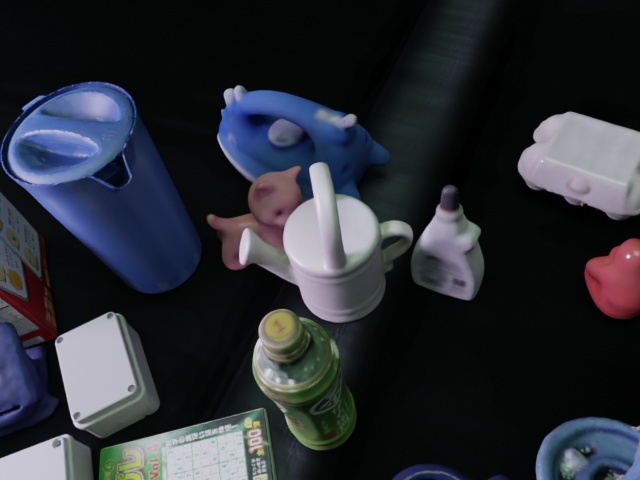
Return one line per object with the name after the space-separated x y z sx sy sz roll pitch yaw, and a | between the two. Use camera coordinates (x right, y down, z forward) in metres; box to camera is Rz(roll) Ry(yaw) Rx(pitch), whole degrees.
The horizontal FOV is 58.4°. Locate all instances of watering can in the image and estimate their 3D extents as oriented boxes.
0.006 0.004 0.592 0.173 0.194 0.100 -28 56 -8 | watering can

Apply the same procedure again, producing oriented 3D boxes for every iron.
-0.047 -0.137 0.726 0.257 0.142 0.119 22 63 22 | iron

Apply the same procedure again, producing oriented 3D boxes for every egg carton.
0.317 -0.087 0.675 0.150 0.069 0.107 24 64 23 | egg carton

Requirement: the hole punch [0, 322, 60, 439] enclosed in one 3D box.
-0.356 0.156 0.618 0.108 0.091 0.101 -22 56 -5 | hole punch

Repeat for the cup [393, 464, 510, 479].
0.107 0.238 0.481 0.118 0.095 0.091 -27 56 -8 | cup

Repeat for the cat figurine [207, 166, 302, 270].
-0.071 -0.034 0.677 0.128 0.118 0.067 -20 56 -4 | cat figurine

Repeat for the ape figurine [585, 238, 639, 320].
0.313 0.033 0.582 0.077 0.092 0.076 22 63 22 | ape figurine

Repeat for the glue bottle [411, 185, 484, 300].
0.132 0.001 0.585 0.078 0.173 0.037 18 62 21 | glue bottle

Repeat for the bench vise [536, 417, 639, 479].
0.217 0.212 0.403 0.121 0.220 0.207 5 58 14 | bench vise
